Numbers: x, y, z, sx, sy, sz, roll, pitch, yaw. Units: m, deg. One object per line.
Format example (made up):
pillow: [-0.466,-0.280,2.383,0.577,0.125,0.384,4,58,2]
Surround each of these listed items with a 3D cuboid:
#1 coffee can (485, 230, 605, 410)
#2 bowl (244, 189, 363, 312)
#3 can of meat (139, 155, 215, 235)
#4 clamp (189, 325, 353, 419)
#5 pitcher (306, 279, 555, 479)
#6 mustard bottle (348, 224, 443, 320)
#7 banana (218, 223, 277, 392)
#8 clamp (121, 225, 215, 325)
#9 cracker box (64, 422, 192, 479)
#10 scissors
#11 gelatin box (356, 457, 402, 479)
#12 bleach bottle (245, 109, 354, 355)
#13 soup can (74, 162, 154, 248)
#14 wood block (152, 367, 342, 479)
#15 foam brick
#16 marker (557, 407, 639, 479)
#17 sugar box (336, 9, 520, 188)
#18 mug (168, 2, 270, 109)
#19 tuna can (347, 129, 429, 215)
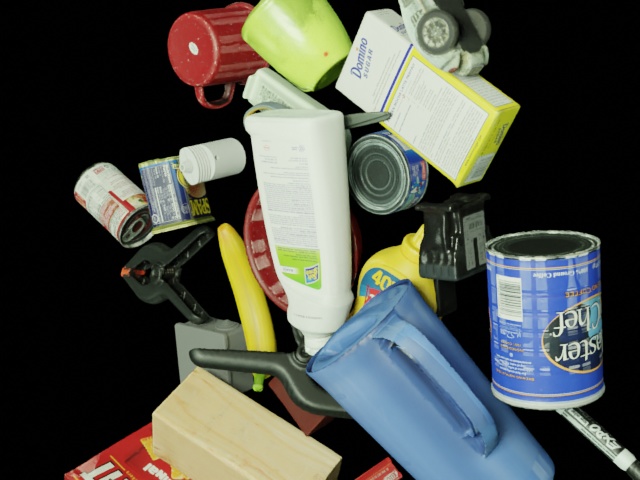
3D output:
coffee can: [0.204,0.070,0.969,0.103,0.102,0.140,6,106,40]
bowl: [-0.008,0.001,1.167,0.162,0.055,0.162,13,110,38]
can of meat: [-0.170,-0.055,1.265,0.057,0.102,0.084,-12,92,13]
clamp: [-0.017,0.121,1.189,0.210,0.164,0.036,30,155,8]
pitcher: [0.114,0.165,1.019,0.145,0.149,0.243,-40,96,26]
mustard bottle: [0.081,0.065,1.106,0.096,0.058,0.192,35,123,23]
banana: [-0.081,0.077,1.252,0.037,0.069,0.198,-15,85,1]
clamp: [-0.189,0.033,1.348,0.172,0.039,0.120,12,87,43]
cracker box: [-0.177,0.300,1.297,0.164,0.213,0.072,36,134,28]
scissors: [-0.002,-0.100,1.118,0.202,0.016,0.096,14,124,39]
gelatin box: [0.042,0.289,1.199,0.030,0.073,0.089,53,130,15]
bleach bottle: [-0.016,-0.005,1.093,0.103,0.067,0.251,8,109,39]
soup can: [-0.259,-0.046,1.368,0.102,0.068,0.069,40,126,26]
wood block: [-0.087,0.251,1.244,0.206,0.090,0.091,29,141,18]
foam brick: [-0.010,0.174,1.225,0.078,0.051,0.053,53,130,16]
marker: [0.268,0.189,1.005,0.121,0.020,0.020,43,127,24]
sugar box: [0.101,-0.140,1.037,0.176,0.048,0.093,45,130,26]
mug: [-0.115,-0.203,1.183,0.093,0.081,0.117,25,118,34]
tuna can: [0.067,-0.070,1.095,0.086,0.033,0.086,14,112,38]
